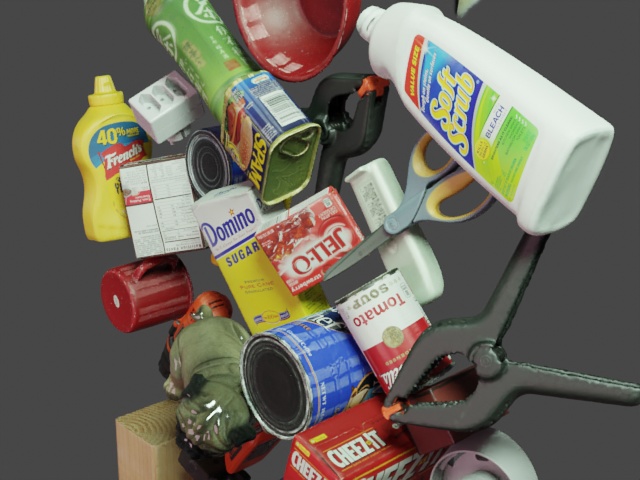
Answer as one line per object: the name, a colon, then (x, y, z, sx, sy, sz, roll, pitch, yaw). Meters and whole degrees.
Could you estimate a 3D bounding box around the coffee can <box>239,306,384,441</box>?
coffee can: (0.009, 0.118, 1.010, 0.103, 0.140, 0.103, 20, 118, 45)

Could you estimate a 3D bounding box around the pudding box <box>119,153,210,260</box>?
pudding box: (-0.176, -0.039, 1.226, 0.090, 0.039, 0.113, -8, 100, 16)

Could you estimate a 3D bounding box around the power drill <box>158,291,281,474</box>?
power drill: (-0.120, 0.174, 1.249, 0.188, 0.057, 0.185, 58, 144, 17)

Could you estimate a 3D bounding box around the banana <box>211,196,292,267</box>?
banana: (-0.068, -0.029, 1.131, 0.070, 0.037, 0.198, 44, 135, 24)

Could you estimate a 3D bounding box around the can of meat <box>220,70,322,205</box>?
can of meat: (-0.049, -0.098, 1.007, 0.084, 0.057, 0.102, 52, 152, 24)

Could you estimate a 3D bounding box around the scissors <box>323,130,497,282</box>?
scissors: (0.068, -0.036, 0.947, 0.202, 0.016, 0.096, -21, 80, 35)

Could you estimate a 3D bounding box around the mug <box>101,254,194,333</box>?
mug: (-0.209, 0.058, 1.294, 0.093, 0.081, 0.117, 54, 137, 22)

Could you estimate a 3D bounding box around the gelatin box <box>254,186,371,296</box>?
gelatin box: (-0.007, 0.001, 1.022, 0.089, 0.030, 0.073, -28, 106, 14)

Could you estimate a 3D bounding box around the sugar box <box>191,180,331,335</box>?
sugar box: (-0.057, 0.027, 1.093, 0.094, 0.048, 0.176, -12, 111, 43)

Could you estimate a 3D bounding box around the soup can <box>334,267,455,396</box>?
soup can: (0.066, 0.084, 0.951, 0.069, 0.068, 0.102, -34, 85, 50)

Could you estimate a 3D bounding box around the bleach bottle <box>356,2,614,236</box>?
bleach bottle: (0.115, -0.114, 0.867, 0.251, 0.067, 0.103, 43, 130, 35)

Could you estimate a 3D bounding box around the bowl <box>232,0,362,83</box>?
bowl: (-0.012, -0.229, 0.982, 0.162, 0.055, 0.162, 20, 118, 45)

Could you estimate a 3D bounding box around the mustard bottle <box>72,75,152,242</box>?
mustard bottle: (-0.244, -0.099, 1.269, 0.058, 0.096, 0.191, 9, 109, 54)

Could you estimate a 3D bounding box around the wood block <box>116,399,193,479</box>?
wood block: (-0.197, 0.321, 1.366, 0.090, 0.090, 0.206, 21, 118, 44)

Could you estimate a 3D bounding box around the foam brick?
foam brick: (0.117, 0.149, 0.944, 0.053, 0.078, 0.051, -35, 78, 50)

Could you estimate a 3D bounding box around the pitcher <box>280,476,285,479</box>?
pitcher: (-0.083, 0.356, 1.122, 0.149, 0.242, 0.145, -34, 80, 55)

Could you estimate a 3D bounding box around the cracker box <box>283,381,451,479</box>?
cracker box: (0.035, 0.252, 1.009, 0.072, 0.163, 0.214, 39, 130, 32)

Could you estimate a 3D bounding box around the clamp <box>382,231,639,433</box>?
clamp: (0.139, 0.086, 0.868, 0.210, 0.036, 0.164, -24, 78, 20)

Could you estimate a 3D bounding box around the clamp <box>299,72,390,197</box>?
clamp: (0.015, -0.095, 1.013, 0.172, 0.039, 0.120, -29, 91, 54)

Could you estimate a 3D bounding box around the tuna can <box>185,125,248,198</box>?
tuna can: (-0.110, -0.082, 1.166, 0.086, 0.033, 0.086, 21, 118, 45)
